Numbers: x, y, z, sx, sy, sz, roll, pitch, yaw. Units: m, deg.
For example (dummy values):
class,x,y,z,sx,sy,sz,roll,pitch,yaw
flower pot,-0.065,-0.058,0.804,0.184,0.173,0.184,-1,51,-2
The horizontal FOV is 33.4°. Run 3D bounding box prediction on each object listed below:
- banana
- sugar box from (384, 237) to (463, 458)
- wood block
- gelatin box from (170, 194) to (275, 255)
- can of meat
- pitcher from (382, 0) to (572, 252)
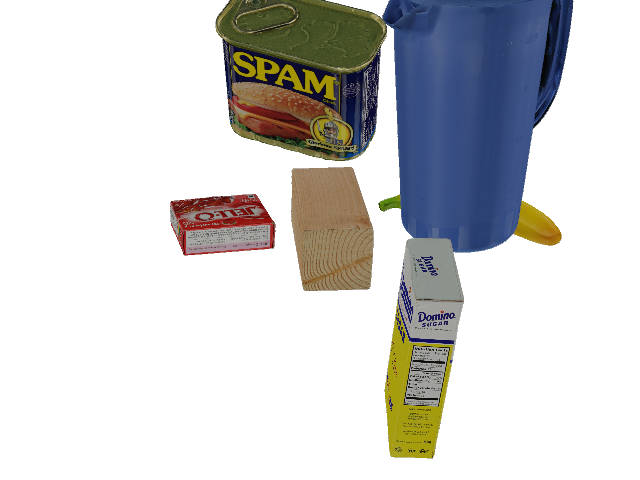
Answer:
class,x,y,z,sx,sy,sz,roll,pitch,yaw
banana,0.165,-0.029,1.131,0.198,0.037,0.069,10,39,25
sugar box,0.086,0.094,0.925,0.048,0.176,0.093,1,33,-2
wood block,0.012,-0.020,1.446,0.090,0.090,0.206,-1,26,-6
gelatin box,-0.094,-0.016,1.017,0.089,0.030,0.073,-5,25,-15
can of meat,-0.012,-0.103,0.675,0.102,0.057,0.084,17,-38,14
pitcher,0.135,-0.119,0.930,0.149,0.243,0.145,6,33,11
